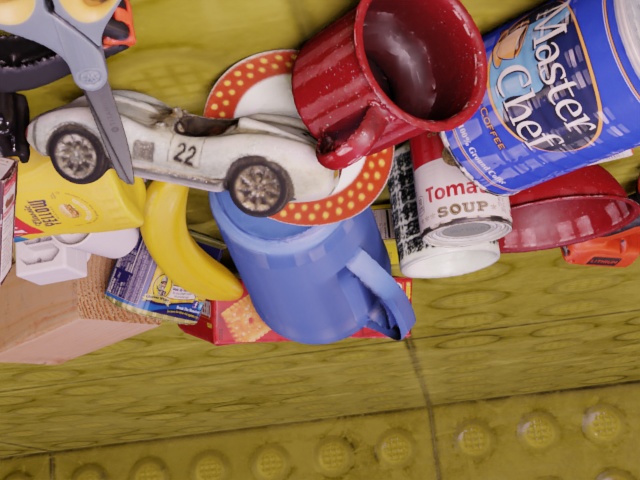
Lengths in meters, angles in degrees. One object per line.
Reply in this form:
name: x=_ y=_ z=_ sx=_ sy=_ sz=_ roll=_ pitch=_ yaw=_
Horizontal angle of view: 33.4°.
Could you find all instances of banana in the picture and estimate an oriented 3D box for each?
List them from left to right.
banana: x=-0.110 y=0.001 z=0.885 sx=0.069 sy=0.037 sz=0.198 roll=-8 pitch=144 yaw=-1

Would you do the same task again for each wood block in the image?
wood block: x=-0.252 y=0.061 z=1.065 sx=0.090 sy=0.090 sz=0.207 roll=8 pitch=160 yaw=-40

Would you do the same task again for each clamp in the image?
clamp: x=-0.208 y=-0.105 z=0.578 sx=0.209 sy=0.036 sz=0.165 roll=-3 pitch=155 yaw=-18

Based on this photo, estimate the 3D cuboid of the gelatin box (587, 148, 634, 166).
gelatin box: x=0.164 y=-0.086 z=0.737 sx=0.089 sy=0.073 sz=0.030 roll=-13 pitch=163 yaw=25

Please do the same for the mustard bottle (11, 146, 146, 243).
mustard bottle: x=-0.232 y=-0.035 z=0.783 sx=0.192 sy=0.058 sz=0.096 roll=-7 pitch=148 yaw=8

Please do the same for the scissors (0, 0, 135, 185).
scissors: x=-0.141 y=-0.095 z=0.559 sx=0.096 sy=0.016 sz=0.202 roll=-3 pitch=142 yaw=-15

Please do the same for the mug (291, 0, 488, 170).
mug: x=0.032 y=-0.087 z=0.617 sx=0.093 sy=0.117 sz=0.082 roll=36 pitch=151 yaw=-21

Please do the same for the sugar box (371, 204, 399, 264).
sugar box: x=0.049 y=-0.002 z=1.038 sx=0.176 sy=0.048 sz=0.093 roll=-8 pitch=165 yaw=2

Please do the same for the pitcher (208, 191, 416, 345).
pitcher: x=-0.006 y=0.001 z=0.864 sx=0.149 sy=0.145 sz=0.243 roll=-7 pitch=162 yaw=5

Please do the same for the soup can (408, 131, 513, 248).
soup can: x=0.100 y=-0.052 z=0.777 sx=0.068 sy=0.102 sz=0.068 roll=-5 pitch=164 yaw=-2

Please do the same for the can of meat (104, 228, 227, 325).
can of meat: x=-0.139 y=0.027 z=0.964 sx=0.058 sy=0.084 sz=0.101 roll=19 pitch=179 yaw=35

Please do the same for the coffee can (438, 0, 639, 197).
coffee can: x=0.153 y=-0.095 z=0.643 sx=0.102 sy=0.103 sz=0.141 roll=8 pitch=159 yaw=-42

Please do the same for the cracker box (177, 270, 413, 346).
cracker box: x=-0.032 y=0.069 z=1.133 sx=0.213 sy=0.072 sz=0.164 roll=1 pitch=-179 yaw=-21

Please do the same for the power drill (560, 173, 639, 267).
power drill: x=0.341 y=-0.026 z=1.050 sx=0.184 sy=0.057 sz=0.188 roll=7 pitch=157 yaw=-28

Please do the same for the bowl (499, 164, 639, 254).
bowl: x=0.201 y=-0.036 z=0.958 sx=0.162 sy=0.055 sz=0.162 roll=-6 pitch=164 yaw=-2

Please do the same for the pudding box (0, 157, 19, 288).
pudding box: x=-0.267 y=-0.022 z=0.731 sx=0.113 sy=0.039 sz=0.090 roll=11 pitch=123 yaw=-4
